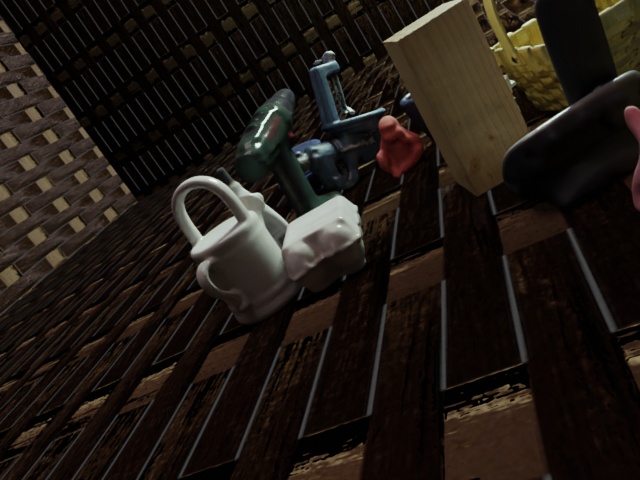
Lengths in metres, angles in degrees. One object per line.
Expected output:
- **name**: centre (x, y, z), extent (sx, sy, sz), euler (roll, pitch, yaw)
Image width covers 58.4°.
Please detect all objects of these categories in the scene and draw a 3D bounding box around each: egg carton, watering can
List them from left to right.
- **watering can**: centre (-0.115, 0.002, 0.741), extent (0.101, 0.194, 0.173), euler (-30, 18, 9)
- **egg carton**: centre (0.007, 0.003, 0.737), extent (0.107, 0.069, 0.150), euler (-29, 18, 11)

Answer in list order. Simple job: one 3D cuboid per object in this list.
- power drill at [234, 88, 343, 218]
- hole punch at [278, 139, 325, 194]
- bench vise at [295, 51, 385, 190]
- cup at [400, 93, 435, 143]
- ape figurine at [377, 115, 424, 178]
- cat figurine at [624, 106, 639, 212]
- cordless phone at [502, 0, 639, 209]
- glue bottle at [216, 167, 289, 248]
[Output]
- **power drill**: centre (-0.051, -0.131, 0.962), extent (0.075, 0.209, 0.230), euler (-22, 21, 31)
- **hole punch**: centre (-0.031, -0.138, 1.146), extent (0.108, 0.091, 0.101), euler (-25, 19, 24)
- **bench vise**: centre (0.031, -0.211, 1.017), extent (0.121, 0.220, 0.208), euler (-12, 27, 48)
- **cup**: centre (0.202, -0.214, 0.938), extent (0.117, 0.095, 0.092), euler (-21, 21, 33)
- **ape figurine**: centre (0.123, -0.158, 0.929), extent (0.077, 0.092, 0.076), euler (-23, 20, 28)
- **cat figurine**: centre (0.267, -0.072, 0.406), extent (0.067, 0.118, 0.127), euler (-33, 17, -1)
- **cordless phone**: centre (0.223, -0.138, 0.544), extent (0.147, 0.185, 0.094), euler (-33, 18, -1)
- **glue bottle**: centre (-0.098, -0.033, 0.841), extent (0.078, 0.173, 0.037), euler (-35, 18, -6)
